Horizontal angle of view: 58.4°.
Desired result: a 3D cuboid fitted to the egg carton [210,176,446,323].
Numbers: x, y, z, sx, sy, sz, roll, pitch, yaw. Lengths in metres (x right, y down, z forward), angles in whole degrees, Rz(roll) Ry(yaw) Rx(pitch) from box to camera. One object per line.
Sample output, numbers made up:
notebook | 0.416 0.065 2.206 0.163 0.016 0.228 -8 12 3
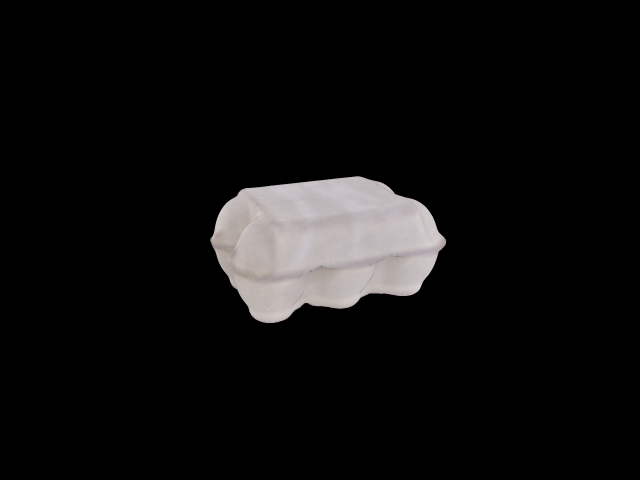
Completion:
egg carton | 0.004 0.001 0.400 0.151 0.069 0.107 -9 23 -22
